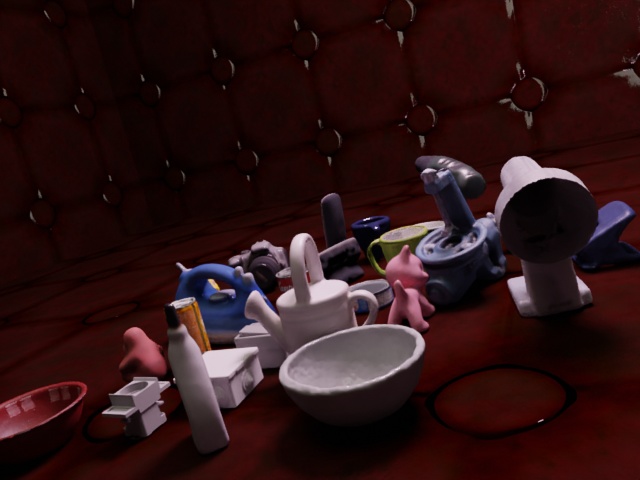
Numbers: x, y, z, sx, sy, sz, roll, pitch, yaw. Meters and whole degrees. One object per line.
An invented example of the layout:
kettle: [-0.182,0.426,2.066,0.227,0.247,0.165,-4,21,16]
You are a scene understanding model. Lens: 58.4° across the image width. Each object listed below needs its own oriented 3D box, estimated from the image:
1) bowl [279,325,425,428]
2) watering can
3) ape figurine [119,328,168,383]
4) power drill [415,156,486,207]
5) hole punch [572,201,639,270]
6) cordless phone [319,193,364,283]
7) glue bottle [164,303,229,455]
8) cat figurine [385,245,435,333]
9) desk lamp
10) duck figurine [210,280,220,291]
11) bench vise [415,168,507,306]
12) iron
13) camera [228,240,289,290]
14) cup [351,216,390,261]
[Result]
bowl: [0.042,0.160,0.643,0.167,0.075,0.167,-13,11,3]
watering can: [-0.014,0.089,0.761,0.173,0.194,0.101,-15,11,-5]
ape figurine: [-0.283,0.181,0.906,0.078,0.092,0.076,-21,13,-33]
power drill: [0.276,-0.077,1.212,0.076,0.208,0.229,-17,11,-15]
hole punch: [0.459,-0.009,0.939,0.101,0.091,0.109,-12,11,12]
cordless phone: [0.011,0.004,1.194,0.093,0.185,0.148,-5,14,41]
glue bottle: [-0.149,0.153,0.657,0.037,0.173,0.078,-18,11,-21]
cat figurine: [0.131,0.069,0.882,0.067,0.118,0.128,-10,11,19]
desk lamp: [0.301,-0.006,0.791,0.117,0.214,0.203,-12,11,11]
duck figurine: [-0.235,0.117,1.194,0.078,0.086,0.104,-21,13,-34]
bench vise: [0.226,-0.023,0.961,0.121,0.220,0.208,-8,12,31]
iron: [-0.169,0.103,1.032,0.257,0.141,0.119,-5,14,38]
camera: [-0.146,0.063,1.320,0.143,0.101,0.137,-14,11,2]
cup: [0.126,0.001,1.307,0.091,0.095,0.117,-15,11,-5]
